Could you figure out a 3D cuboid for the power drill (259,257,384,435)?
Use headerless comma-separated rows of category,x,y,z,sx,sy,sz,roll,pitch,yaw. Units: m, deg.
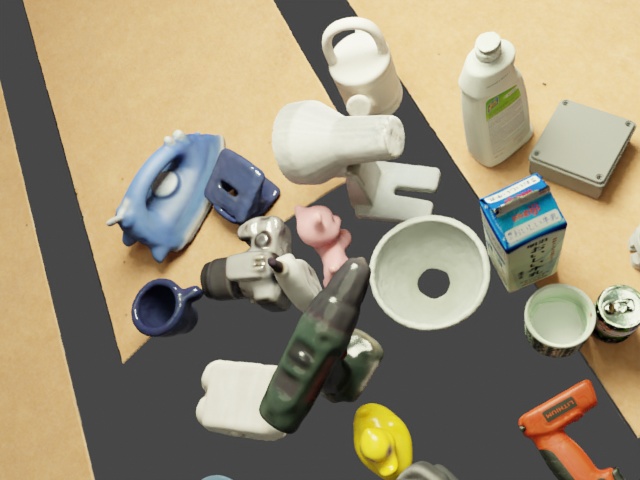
power drill,0.016,0.146,0.754,0.075,0.209,0.230,28,81,25

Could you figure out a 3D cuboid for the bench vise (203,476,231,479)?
bench vise,-0.107,0.349,0.713,0.207,0.220,0.121,-21,65,10

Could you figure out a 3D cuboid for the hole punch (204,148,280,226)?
hole punch,-0.137,-0.083,0.955,0.108,0.091,0.101,35,84,26

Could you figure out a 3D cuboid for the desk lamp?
desk lamp,0.058,-0.116,0.834,0.202,0.214,0.118,8,73,21

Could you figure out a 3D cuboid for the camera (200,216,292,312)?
camera,-0.118,0.039,0.898,0.136,0.101,0.143,-7,68,16

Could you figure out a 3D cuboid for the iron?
iron,-0.259,-0.100,0.974,0.118,0.142,0.258,22,79,24

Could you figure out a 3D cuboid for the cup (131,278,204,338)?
cup,-0.224,0.110,0.910,0.117,0.095,0.091,-26,65,8

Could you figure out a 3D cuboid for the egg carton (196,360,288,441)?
egg carton,-0.108,0.235,0.840,0.150,0.069,0.107,0,71,18

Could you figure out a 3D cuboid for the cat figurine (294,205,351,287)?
cat figurine,0.008,0.003,0.860,0.067,0.118,0.127,-23,65,9

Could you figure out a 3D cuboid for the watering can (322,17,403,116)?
watering can,0.067,-0.270,0.899,0.101,0.194,0.172,-26,65,8

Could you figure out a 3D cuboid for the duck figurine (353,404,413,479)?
duck figurine,0.076,0.266,0.758,0.077,0.086,0.104,-30,64,6

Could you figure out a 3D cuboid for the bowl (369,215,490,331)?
bowl,0.158,0.054,0.816,0.167,0.075,0.167,-6,69,16

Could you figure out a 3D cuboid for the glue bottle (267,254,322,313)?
glue bottle,-0.039,0.055,0.826,0.037,0.173,0.078,-23,65,10

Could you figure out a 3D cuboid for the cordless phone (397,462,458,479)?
cordless phone,0.139,0.328,0.658,0.147,0.185,0.094,35,84,26
